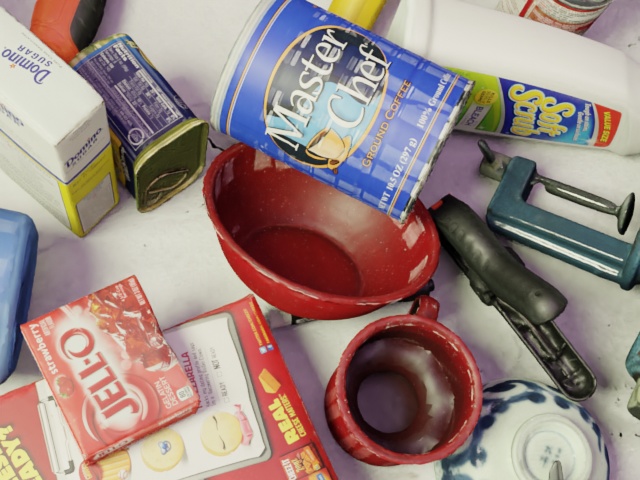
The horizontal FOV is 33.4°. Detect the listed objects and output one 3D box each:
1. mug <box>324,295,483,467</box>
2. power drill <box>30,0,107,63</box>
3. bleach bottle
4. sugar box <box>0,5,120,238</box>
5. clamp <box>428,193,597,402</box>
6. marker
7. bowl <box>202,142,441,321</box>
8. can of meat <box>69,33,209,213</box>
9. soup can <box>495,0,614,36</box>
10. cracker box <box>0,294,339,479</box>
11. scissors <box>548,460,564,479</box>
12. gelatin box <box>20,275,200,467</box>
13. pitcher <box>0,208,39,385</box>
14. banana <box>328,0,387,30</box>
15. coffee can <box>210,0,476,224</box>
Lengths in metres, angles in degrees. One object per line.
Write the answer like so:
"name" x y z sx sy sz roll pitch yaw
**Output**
"mug" 0.052 0.091 0.692 0.093 0.081 0.117 18 70 -4
"power drill" -0.204 -0.193 0.749 0.184 0.057 0.187 24 70 -2
"bleach bottle" 0.172 -0.111 0.767 0.250 0.103 0.068 10 61 -7
"sugar box" -0.171 -0.068 0.652 0.093 0.176 0.048 41 71 4
"clamp" 0.119 0.023 0.703 0.039 0.120 0.172 -34 57 -8
"marker" 0.022 0.042 0.737 0.121 0.020 0.020 -10 75 -14
"bowl" -0.005 0.001 0.705 0.162 0.055 0.162 13 40 -11
"can of meat" -0.122 -0.077 0.705 0.057 0.102 0.084 -37 80 -17
"soup can" 0.172 -0.176 0.788 0.068 0.102 0.068 3 72 -10
"cracker box" -0.107 0.150 0.651 0.213 0.072 0.164 -22 76 -15
"scissors" 0.130 0.245 0.663 0.096 0.016 0.202 -17 95 -5
"gelatin box" -0.121 0.075 0.620 0.073 0.030 0.089 -25 73 -16
"pitcher" -0.299 0.029 0.633 0.242 0.149 0.145 9 48 -11
"banana" 0.027 -0.165 0.773 0.037 0.070 0.198 29 91 -13
"coffee can" 0.014 -0.086 0.687 0.140 0.103 0.102 27 70 5
